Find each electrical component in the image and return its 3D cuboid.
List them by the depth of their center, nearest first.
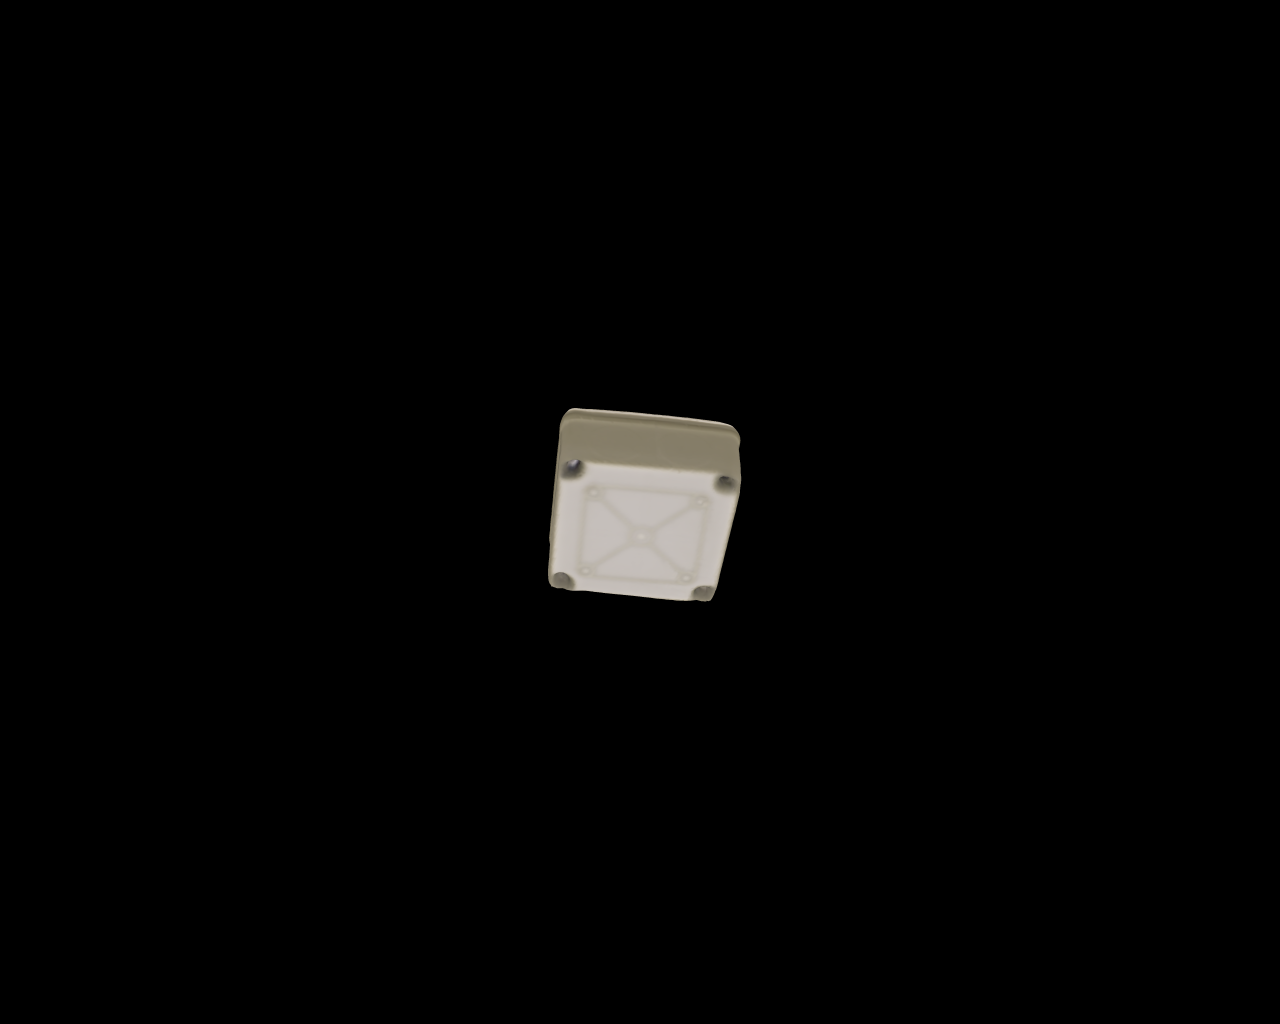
[{"bbox_3d":[0.001,-0.003,0.650,0.109,0.108,0.056,5,40,-4],"label":"electrical component"}]
